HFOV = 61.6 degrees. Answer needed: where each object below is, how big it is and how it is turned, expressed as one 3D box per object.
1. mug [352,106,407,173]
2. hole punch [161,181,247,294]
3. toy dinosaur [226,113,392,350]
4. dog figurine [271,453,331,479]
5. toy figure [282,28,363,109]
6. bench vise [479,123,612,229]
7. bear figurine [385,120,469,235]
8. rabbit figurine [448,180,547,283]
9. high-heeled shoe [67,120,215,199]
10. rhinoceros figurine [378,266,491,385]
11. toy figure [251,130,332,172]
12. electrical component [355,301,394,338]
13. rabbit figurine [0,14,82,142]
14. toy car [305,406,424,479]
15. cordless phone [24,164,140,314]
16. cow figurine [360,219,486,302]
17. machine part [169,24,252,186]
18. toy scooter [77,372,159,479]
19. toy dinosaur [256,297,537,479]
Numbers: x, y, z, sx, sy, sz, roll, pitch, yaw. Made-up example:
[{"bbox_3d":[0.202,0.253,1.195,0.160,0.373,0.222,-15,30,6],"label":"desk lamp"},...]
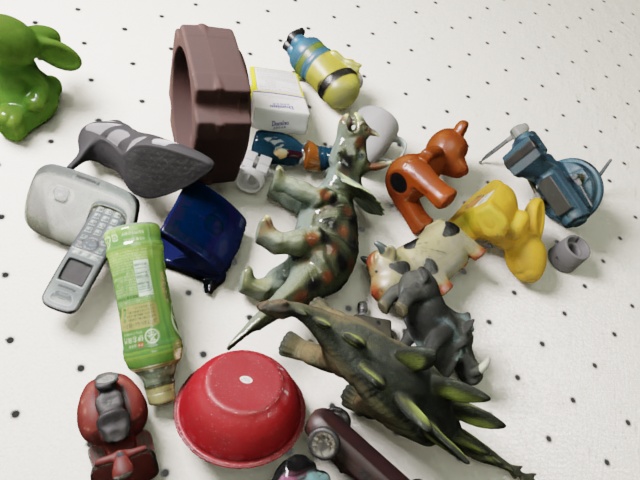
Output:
[{"bbox_3d":[0.094,-0.166,0.956,0.109,0.081,0.107,31,65,-4],"label":"mug"},{"bbox_3d":[-0.168,-0.012,0.767,0.116,0.092,0.142,21,51,-7],"label":"hole punch"},{"bbox_3d":[-0.002,0.000,0.798,0.192,0.131,0.405,16,61,-6],"label":"toy dinosaur"},{"bbox_3d":[-0.060,0.333,0.567,0.219,0.108,0.191,2,57,-19],"label":"dog figurine"},{"bbox_3d":[0.001,-0.322,1.023,0.180,0.082,0.089,43,67,7],"label":"toy figure"},{"bbox_3d":[0.448,-0.119,1.010,0.240,0.128,0.224,-1,46,-42],"label":"bench vise"},{"bbox_3d":[0.207,-0.116,0.933,0.196,0.120,0.132,-28,73,-35],"label":"bear figurine"},{"bbox_3d":[0.319,-0.008,0.915,0.173,0.122,0.162,50,47,0],"label":"rabbit figurine"},{"bbox_3d":[-0.250,-0.133,0.786,0.249,0.086,0.145,5,36,12],"label":"high-heeled shoe"},{"bbox_3d":[0.165,0.128,0.761,0.112,0.073,0.190,-36,100,-21],"label":"rhinoceros figurine"},{"bbox_3d":[-0.038,-0.148,0.911,0.154,0.057,0.064,12,54,-11],"label":"toy figure"},{"bbox_3d":[0.077,0.134,0.785,0.063,0.021,0.094,9,55,-11],"label":"electrical component"},{"bbox_3d":[-0.436,-0.251,0.787,0.159,0.170,0.121,-34,73,-31],"label":"rabbit figurine"},{"bbox_3d":[0.063,0.282,0.649,0.202,0.089,0.053,40,95,8],"label":"toy car"},{"bbox_3d":[-0.337,0.002,0.711,0.147,0.088,0.184,20,59,-4],"label":"cordless phone"},{"bbox_3d":[0.152,0.033,0.836,0.195,0.085,0.127,-36,80,-30],"label":"cow figurine"},{"bbox_3d":[-0.170,-0.201,0.816,0.087,0.201,0.201,-5,59,-22],"label":"machine part"},{"bbox_3d":[-0.216,0.215,0.575,0.075,0.135,0.184,-13,62,-22],"label":"toy scooter"},{"bbox_3d":[0.108,0.191,0.651,0.471,0.199,0.105,38,77,-31],"label":"toy dinosaur"}]
